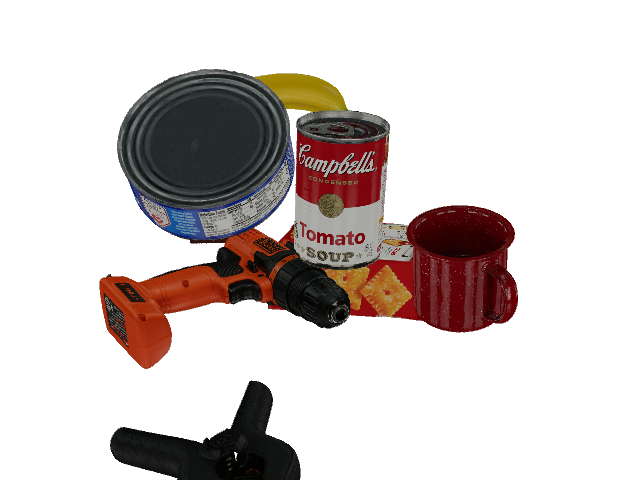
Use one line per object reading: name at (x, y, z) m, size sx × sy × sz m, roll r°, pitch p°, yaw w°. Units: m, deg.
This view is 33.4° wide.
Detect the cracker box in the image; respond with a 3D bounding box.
cracker box at (0.063, 0.031, 1.145) m, size 0.214 × 0.072 × 0.164 m, roll 5°, pitch 14°, yaw 9°

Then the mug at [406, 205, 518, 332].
mug at (0.129, 0.031, 0.930) m, size 0.093 × 0.081 × 0.117 m, roll -23°, pitch 36°, yaw -28°

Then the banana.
banana at (-0.050, -0.142, 1.100) m, size 0.197 × 0.037 × 0.070 m, roll -8°, pitch 48°, yaw -29°

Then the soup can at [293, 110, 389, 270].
soup can at (0.014, -0.038, 0.786) m, size 0.068 × 0.102 × 0.068 m, roll 2°, pitch 24°, yaw -1°

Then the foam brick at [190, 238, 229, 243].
foam brick at (-0.121, -0.031, 1.286) m, size 0.078 × 0.053 × 0.051 m, roll -2°, pitch 27°, yaw 1°

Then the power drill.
power drill at (-0.088, 0.053, 0.952) m, size 0.187 × 0.057 × 0.185 m, roll -16°, pitch 25°, yaw -28°

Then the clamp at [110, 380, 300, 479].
clamp at (-0.073, 0.146, 0.702) m, size 0.120 × 0.039 × 0.172 m, roll -20°, pitch 18°, yaw -10°

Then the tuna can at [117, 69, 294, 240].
tuna can at (-0.056, -0.043, 0.536) m, size 0.086 × 0.086 × 0.034 m, roll 0°, pitch -32°, yaw 6°
